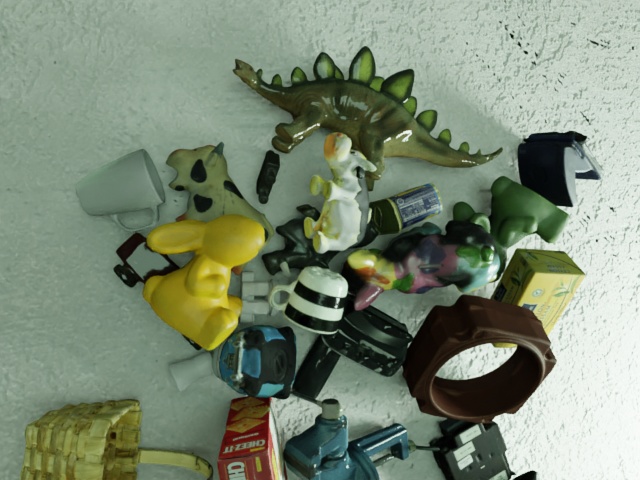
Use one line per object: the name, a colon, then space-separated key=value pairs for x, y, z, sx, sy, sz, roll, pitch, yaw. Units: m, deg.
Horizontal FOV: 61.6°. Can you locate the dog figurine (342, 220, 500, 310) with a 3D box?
dog figurine: x=0.141 y=0.041 z=0.821 sx=0.219 sy=0.192 sz=0.108 roll=-15 pitch=101 yaw=-38

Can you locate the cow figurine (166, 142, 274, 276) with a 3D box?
cow figurine: x=-0.150 y=-0.057 z=0.795 sx=0.127 sy=0.085 sz=0.195 roll=-46 pitch=98 yaw=-5

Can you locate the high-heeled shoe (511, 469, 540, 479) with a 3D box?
high-heeled shoe: x=0.258 y=0.474 z=0.890 sx=0.145 sy=0.086 sz=0.248 roll=22 pitch=98 yaw=-26

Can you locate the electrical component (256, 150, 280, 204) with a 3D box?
electrical component: x=-0.081 y=-0.099 z=0.824 sx=0.021 sy=0.094 sz=0.063 roll=14 pitch=123 yaw=-16

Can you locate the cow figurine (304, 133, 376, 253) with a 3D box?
cow figurine: x=0.038 y=-0.066 z=0.760 sx=0.098 sy=0.068 sz=0.167 roll=0 pitch=115 yaw=-25

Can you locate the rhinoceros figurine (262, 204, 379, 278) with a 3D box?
rhinoceros figurine: x=-0.002 y=-0.003 z=0.846 sx=0.190 sy=0.073 sz=0.112 roll=-19 pitch=105 yaw=-16

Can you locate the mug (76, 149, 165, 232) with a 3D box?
mug: x=-0.282 y=-0.063 z=0.767 sx=0.107 sy=0.081 sz=0.109 roll=-17 pitch=102 yaw=-3

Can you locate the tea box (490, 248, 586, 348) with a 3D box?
tea box: x=0.348 y=0.100 z=0.893 sx=0.098 sy=0.068 sz=0.169 roll=2 pitch=127 yaw=-15

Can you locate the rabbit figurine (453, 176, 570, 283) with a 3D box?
rabbit figurine: x=0.304 y=-0.009 z=0.904 sx=0.159 sy=0.121 sz=0.170 roll=29 pitch=97 yaw=-20

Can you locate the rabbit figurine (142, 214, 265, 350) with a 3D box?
rabbit figurine: x=-0.149 y=0.034 z=0.726 sx=0.162 sy=0.122 sz=0.173 roll=38 pitch=100 yaw=4

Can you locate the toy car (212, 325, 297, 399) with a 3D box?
toy car: x=-0.104 y=0.178 z=0.790 sx=0.103 sy=0.161 sz=0.109 roll=-3 pitch=79 yaw=26

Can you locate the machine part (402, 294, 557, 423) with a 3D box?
machine part: x=0.249 y=0.194 z=0.851 sx=0.201 sy=0.087 sz=0.200 roll=15 pitch=122 yaw=-14

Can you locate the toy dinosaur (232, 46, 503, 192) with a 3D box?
toy dinosaur: x=0.086 y=-0.184 z=0.853 sx=0.471 sy=0.105 sz=0.198 roll=23 pitch=80 yaw=-18

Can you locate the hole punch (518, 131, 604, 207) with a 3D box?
hole punch: x=0.402 y=-0.121 z=0.926 sx=0.092 sy=0.142 sz=0.115 roll=-46 pitch=112 yaw=-7

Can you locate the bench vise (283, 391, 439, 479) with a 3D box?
bench vise: x=0.058 y=0.334 z=0.832 sx=0.240 sy=0.129 sz=0.223 roll=-7 pitch=89 yaw=-36

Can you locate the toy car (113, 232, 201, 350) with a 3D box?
toy car: x=-0.211 y=0.073 z=0.792 sx=0.089 sy=0.053 sz=0.202 roll=-46 pitch=105 yaw=-10

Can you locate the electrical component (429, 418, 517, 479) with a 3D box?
electrical component: x=0.257 y=0.362 z=0.915 sx=0.115 sy=0.058 sz=0.134 roll=-22 pitch=95 yaw=-16

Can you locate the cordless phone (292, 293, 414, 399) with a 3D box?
cordless phone: x=0.050 y=0.192 z=0.860 sx=0.146 sy=0.089 sz=0.184 roll=30 pitch=93 yaw=-14
